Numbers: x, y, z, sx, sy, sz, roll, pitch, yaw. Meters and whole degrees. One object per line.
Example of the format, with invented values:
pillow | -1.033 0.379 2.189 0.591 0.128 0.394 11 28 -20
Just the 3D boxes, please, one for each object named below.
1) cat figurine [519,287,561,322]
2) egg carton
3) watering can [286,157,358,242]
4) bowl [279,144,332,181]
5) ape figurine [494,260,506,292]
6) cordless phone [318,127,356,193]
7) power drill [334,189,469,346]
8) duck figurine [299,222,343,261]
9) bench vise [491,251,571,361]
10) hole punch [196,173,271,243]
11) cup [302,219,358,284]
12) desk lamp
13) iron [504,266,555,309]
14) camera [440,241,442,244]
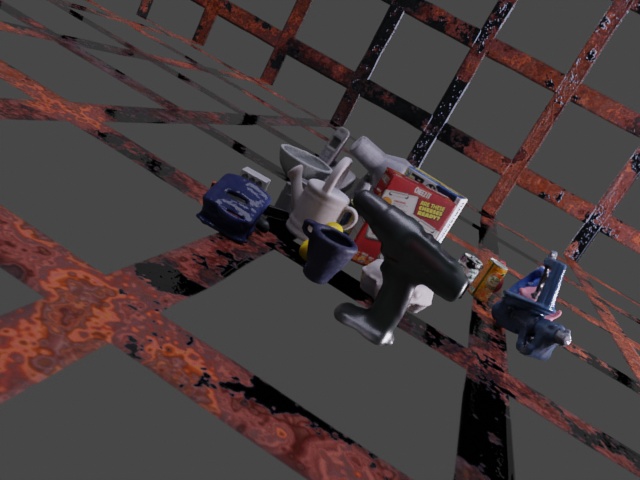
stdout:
cat figurine | 0.542 0.171 1.440 0.127 0.117 0.067 30 17 5
egg carton | 0.153 0.093 1.133 0.151 0.069 0.107 12 24 -43
watering can | 0.006 -0.095 1.220 0.173 0.194 0.101 25 18 -11
bowl | -0.052 -0.204 1.639 0.167 0.074 0.167 26 18 -9
ape figurine | 0.491 0.095 1.616 0.078 0.092 0.076 12 24 -43
cordless phone | 0.054 -0.233 1.699 0.147 0.185 0.094 38 20 28
power drill | 0.112 0.057 0.937 0.229 0.208 0.076 31 17 7
duck figurine | 0.010 0.004 1.133 0.077 0.086 0.105 36 19 21
bench vise | 0.505 0.146 1.281 0.122 0.219 0.206 12 24 -42
hole punch | -0.155 -0.061 1.050 0.108 0.091 0.101 30 17 2
cup | -0.001 0.024 1.044 0.117 0.095 0.092 37 19 23
desk lamp | 0.122 -0.160 1.552 0.203 0.213 0.118 25 18 -13
iron | 0.595 0.133 1.589 0.118 0.141 0.258 30 17 3
camera | 0.259 -0.015 1.548 0.136 0.101 0.143 33 18 14
